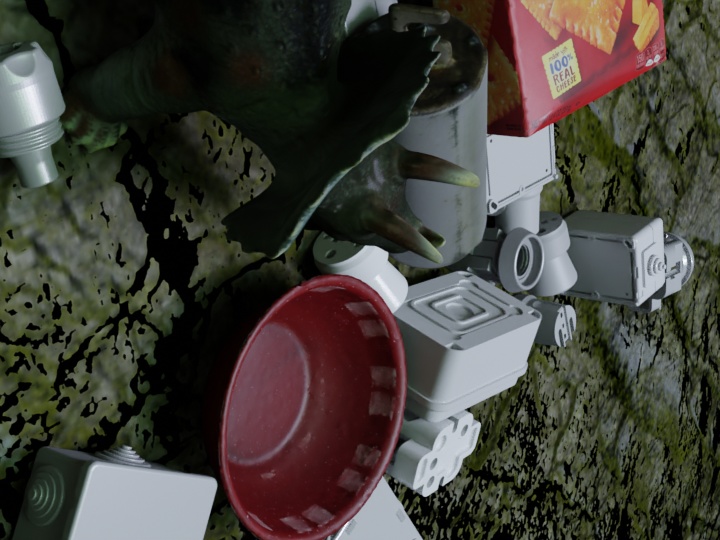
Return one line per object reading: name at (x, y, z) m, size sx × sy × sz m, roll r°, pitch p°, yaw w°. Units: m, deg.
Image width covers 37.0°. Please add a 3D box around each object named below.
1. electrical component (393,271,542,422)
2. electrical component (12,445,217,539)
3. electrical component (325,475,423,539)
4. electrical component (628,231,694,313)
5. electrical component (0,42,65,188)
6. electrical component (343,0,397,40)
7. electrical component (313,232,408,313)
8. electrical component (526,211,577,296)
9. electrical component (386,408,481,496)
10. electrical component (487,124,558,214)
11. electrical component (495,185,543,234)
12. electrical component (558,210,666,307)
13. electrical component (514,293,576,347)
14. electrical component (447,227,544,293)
electrical component at (0.061, 0.051, 0.737) m, size 0.113 × 0.078 × 0.057 m, roll -16°, pitch 129°, yaw -48°
electrical component at (-0.130, 0.140, 0.551) m, size 0.100 × 0.048 × 0.099 m, roll 23°, pitch 80°, yaw -50°
electrical component at (-0.009, 0.184, 0.706) m, size 0.099 × 0.048 × 0.099 m, roll -53°, pitch 132°, yaw -31°
electrical component at (0.278, -0.004, 1.012) m, size 0.057 × 0.058 × 0.078 m, roll -18°, pitch 111°, yaw -45°
electrical component at (-0.154, -0.068, 0.484) m, size 0.043 × 0.043 × 0.062 m, roll -37°, pitch 125°, yaw -41°
electrical component at (-0.018, -0.165, 0.615) m, size 0.061 × 0.062 × 0.096 m, roll -37°, pitch 124°, yaw -40°
electrical component at (0.000, 0.000, 0.684) m, size 0.045 × 0.045 × 0.055 m, roll -56°, pitch 135°, yaw -27°
electrical component at (0.147, -0.013, 0.861) m, size 0.045 × 0.045 × 0.055 m, roll -43°, pitch 128°, yaw -37°
electrical component at (0.037, 0.113, 0.734) m, size 0.078 × 0.057 × 0.058 m, roll -19°, pitch 127°, yaw -51°
electrical component at (0.088, -0.083, 0.766) m, size 0.096 × 0.061 × 0.061 m, roll -28°, pitch 121°, yaw -36°
electrical component at (0.120, -0.052, 0.825) m, size 0.040 × 0.040 × 0.046 m, roll -32°, pitch 126°, yaw -43°
electrical component at (0.215, -0.012, 0.902) m, size 0.061 × 0.096 × 0.061 m, roll -30°, pitch 119°, yaw -44°
electrical component at (0.146, 0.042, 0.869) m, size 0.040 × 0.046 × 0.040 m, roll -13°, pitch 108°, yaw -49°
electrical component at (0.102, -0.009, 0.798) m, size 0.066 × 0.055 × 0.048 m, roll 27°, pitch 76°, yaw -49°
